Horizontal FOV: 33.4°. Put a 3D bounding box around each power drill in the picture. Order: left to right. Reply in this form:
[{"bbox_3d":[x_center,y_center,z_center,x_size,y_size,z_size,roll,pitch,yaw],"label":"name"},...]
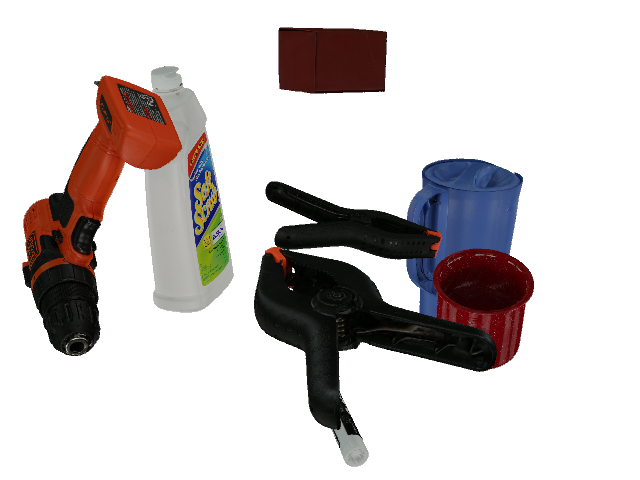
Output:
[{"bbox_3d":[-0.181,-0.023,0.859,0.057,0.188,0.184,19,26,-35],"label":"power drill"}]

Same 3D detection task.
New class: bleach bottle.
[{"bbox_3d":[-0.150,-0.057,1.131,0.068,0.251,0.102,5,27,23],"label":"bleach bottle"}]

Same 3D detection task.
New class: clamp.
[{"bbox_3d":[0.006,0.053,0.638,0.120,0.039,0.172,-16,29,-38],"label":"clamp"},{"bbox_3d":[0.036,-0.010,1.209,0.210,0.036,0.164,14,22,-5],"label":"clamp"}]

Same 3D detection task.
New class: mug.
[{"bbox_3d":[0.148,0.060,1.017,0.093,0.081,0.117,-9,40,-9],"label":"mug"}]

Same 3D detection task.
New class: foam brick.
[{"bbox_3d":[0.010,-0.150,0.890,0.078,0.051,0.053,-7,16,-36],"label":"foam brick"}]

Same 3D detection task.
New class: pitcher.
[{"bbox_3d":[0.188,0.020,1.451,0.149,0.243,0.145,4,22,4],"label":"pitcher"}]

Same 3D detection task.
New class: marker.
[{"bbox_3d":[0.011,0.131,0.835,0.020,0.020,0.121,0,28,-16],"label":"marker"}]
